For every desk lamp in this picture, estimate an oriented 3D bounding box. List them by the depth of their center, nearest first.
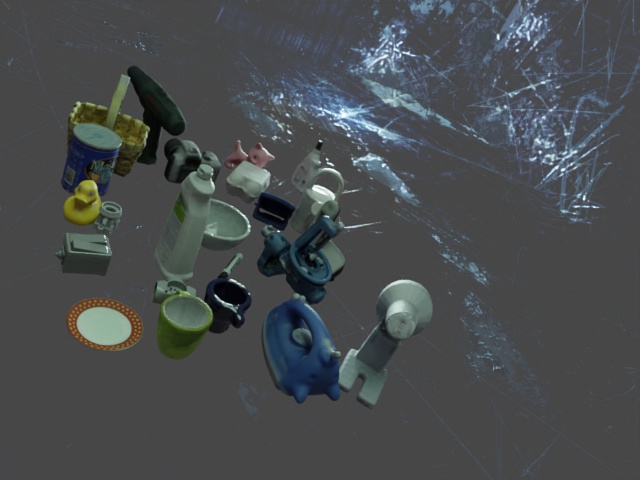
[{"bbox_3d":[0.142,0.203,1.184,0.118,0.213,0.203,31,28,6],"label":"desk lamp"}]

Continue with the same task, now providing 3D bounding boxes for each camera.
[{"bbox_3d":[-0.359,-0.226,1.569,0.144,0.100,0.136,2,38,-40],"label":"camera"}]

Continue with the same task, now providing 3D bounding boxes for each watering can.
[{"bbox_3d":[0.001,-0.105,1.589,0.101,0.194,0.172,14,31,-24],"label":"watering can"}]

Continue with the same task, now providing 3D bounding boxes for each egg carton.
[{"bbox_3d":[-0.204,-0.167,1.640,0.107,0.069,0.150,26,28,-3],"label":"egg carton"}]

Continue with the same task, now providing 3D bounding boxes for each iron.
[{"bbox_3d":[-0.036,0.189,1.125,0.119,0.141,0.257,7,35,-35],"label":"iron"}]

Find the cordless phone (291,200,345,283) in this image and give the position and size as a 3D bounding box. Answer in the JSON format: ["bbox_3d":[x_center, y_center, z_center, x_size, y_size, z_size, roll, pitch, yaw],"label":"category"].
[{"bbox_3d":[0.013,0.005,1.427,0.094,0.185,0.147,-6,43,-46],"label":"cordless phone"}]

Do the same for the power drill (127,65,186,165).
[{"bbox_3d":[-0.457,-0.319,1.521,0.229,0.208,0.076,39,30,19],"label":"power drill"}]

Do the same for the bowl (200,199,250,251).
[{"bbox_3d":[-0.253,-0.025,1.357,0.168,0.074,0.167,22,29,-12],"label":"bowl"}]

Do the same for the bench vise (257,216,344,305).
[{"bbox_3d":[-0.046,0.020,1.312,0.207,0.219,0.121,28,28,0],"label":"bench vise"}]

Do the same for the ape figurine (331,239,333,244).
[{"bbox_3d":[0.002,-0.010,1.540,0.078,0.092,0.076,22,29,-11],"label":"ape figurine"}]

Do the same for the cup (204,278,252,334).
[{"bbox_3d":[-0.185,0.145,1.115,0.092,0.095,0.117,3,37,-38],"label":"cup"}]

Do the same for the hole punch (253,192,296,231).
[{"bbox_3d":[-0.123,-0.096,1.573,0.109,0.091,0.101,24,28,-7],"label":"hole punch"}]

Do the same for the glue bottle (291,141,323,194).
[{"bbox_3d":[-0.031,-0.234,1.796,0.037,0.173,0.078,-4,42,-45],"label":"glue bottle"}]

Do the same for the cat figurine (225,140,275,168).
[{"bbox_3d":[-0.208,-0.251,1.725,0.127,0.117,0.067,32,28,6],"label":"cat figurine"}]

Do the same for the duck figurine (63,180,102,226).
[{"bbox_3d":[-0.502,-0.090,1.232,0.077,0.086,0.104,23,28,-9],"label":"duck figurine"}]
